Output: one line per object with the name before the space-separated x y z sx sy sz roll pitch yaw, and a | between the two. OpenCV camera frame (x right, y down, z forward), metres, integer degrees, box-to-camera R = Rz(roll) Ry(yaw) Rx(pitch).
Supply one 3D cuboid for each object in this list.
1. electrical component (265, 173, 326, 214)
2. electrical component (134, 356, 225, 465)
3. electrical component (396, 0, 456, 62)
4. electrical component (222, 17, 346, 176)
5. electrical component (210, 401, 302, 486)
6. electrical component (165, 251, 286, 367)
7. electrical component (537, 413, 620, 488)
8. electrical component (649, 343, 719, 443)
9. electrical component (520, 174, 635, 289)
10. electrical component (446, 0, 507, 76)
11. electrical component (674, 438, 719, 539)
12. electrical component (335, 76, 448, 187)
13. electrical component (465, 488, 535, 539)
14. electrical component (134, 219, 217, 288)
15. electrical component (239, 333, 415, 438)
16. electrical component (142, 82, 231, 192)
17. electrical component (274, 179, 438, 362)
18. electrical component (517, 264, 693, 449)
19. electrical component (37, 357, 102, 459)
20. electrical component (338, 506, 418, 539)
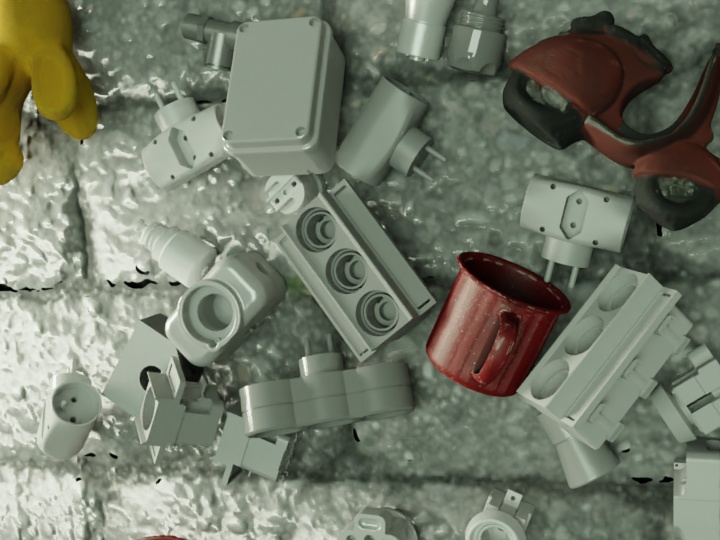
electrical component | -0.053 -0.064 0.877 0.040 0.046 0.040 2 98 17
electrical component | -0.150 0.118 0.897 0.064 0.042 0.081 11 112 -24
electrical component | 0.051 -0.195 0.831 0.044 0.044 0.065 16 106 15
electrical component | -0.059 -0.136 0.841 0.078 0.057 0.113 -1 70 17
electrical component | -0.086 0.146 0.916 0.064 0.042 0.081 22 103 13
electrical component | -0.115 0.033 0.902 0.053 0.059 0.095 46 107 7
electrical component | 0.167 0.131 0.836 0.044 0.044 0.065 -32 82 19
electrical component | 0.251 0.097 0.803 0.055 0.048 0.066 -34 86 11
electrical component | 0.160 -0.026 0.816 0.077 0.043 0.079 15 101 15
electrical component | 0.091 -0.181 0.818 0.043 0.043 0.062 15 100 15
electrical component | 0.264 0.175 0.805 0.056 0.050 0.089 0 97 17
electrical component | 0.031 -0.099 0.847 0.079 0.043 0.077 35 106 10
electrical component | 0.111 0.208 0.855 0.048 0.055 0.066 22 103 14
electrical component | -0.159 -0.018 0.919 0.078 0.040 0.040 34 105 11
electrical component | -0.029 0.088 0.871 0.138 0.052 0.073 -9 76 -2
electrical component | -0.147 -0.118 0.901 0.077 0.043 0.079 -27 88 19
electrical component | 0.000 0.000 0.854 0.079 0.063 0.121 -40 78 18
electrical component | 0.182 0.065 0.790 0.063 0.079 0.121 41 84 -21
electrical component | -0.259 0.118 0.959 0.077 0.043 0.079 127 144 -50
electrical component | 0.016 0.230 0.887 0.058 0.057 0.078 3 98 17
